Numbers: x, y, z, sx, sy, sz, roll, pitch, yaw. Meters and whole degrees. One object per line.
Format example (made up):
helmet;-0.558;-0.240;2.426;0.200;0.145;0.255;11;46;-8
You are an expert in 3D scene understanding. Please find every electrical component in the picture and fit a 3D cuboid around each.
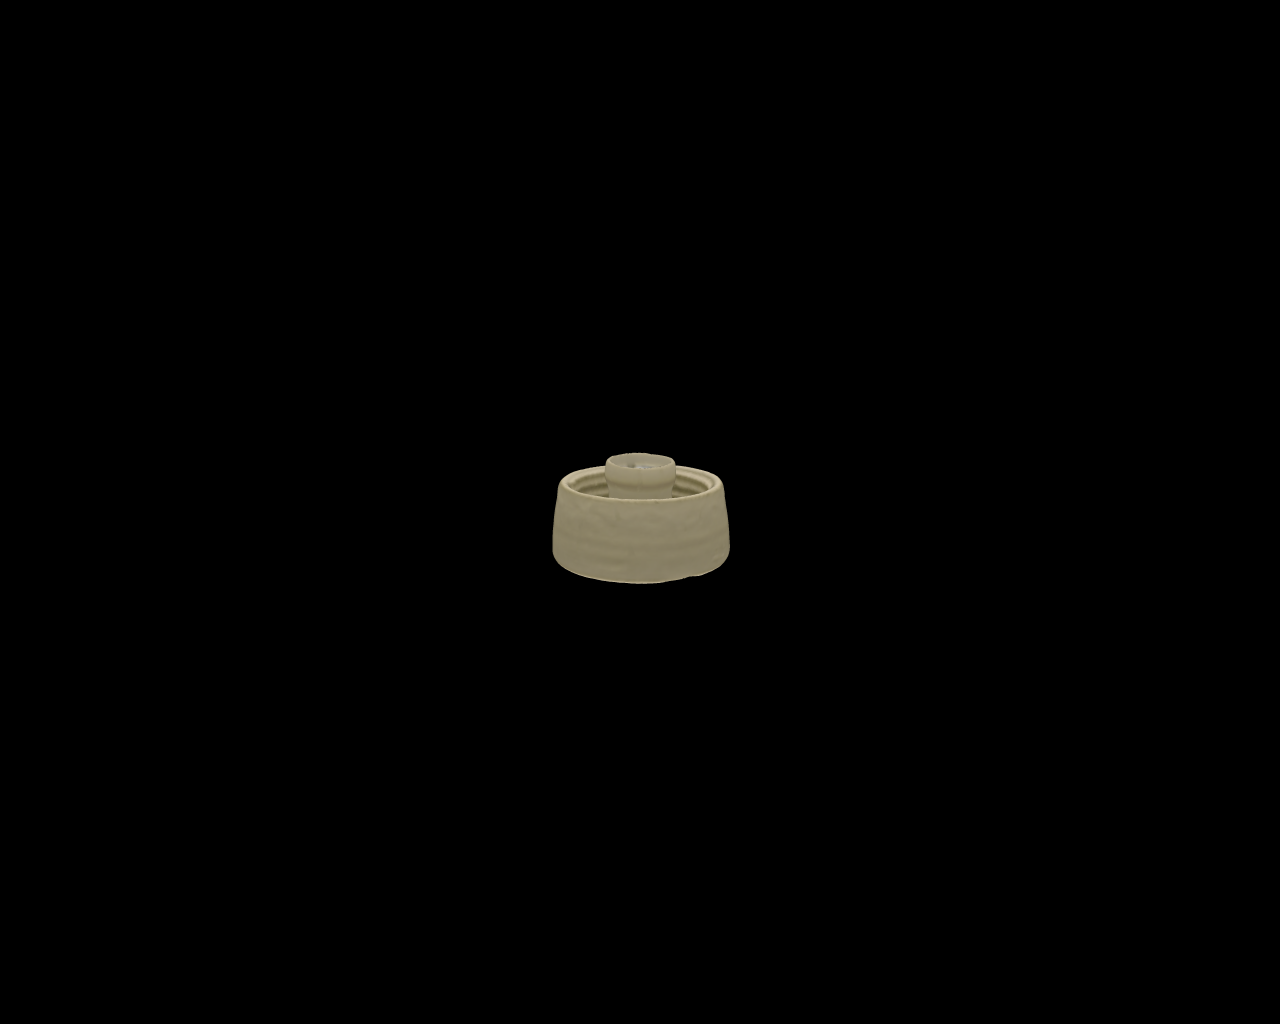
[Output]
electrical component;0.001;-0.003;0.650;0.108;0.060;0.108;0;16;0
